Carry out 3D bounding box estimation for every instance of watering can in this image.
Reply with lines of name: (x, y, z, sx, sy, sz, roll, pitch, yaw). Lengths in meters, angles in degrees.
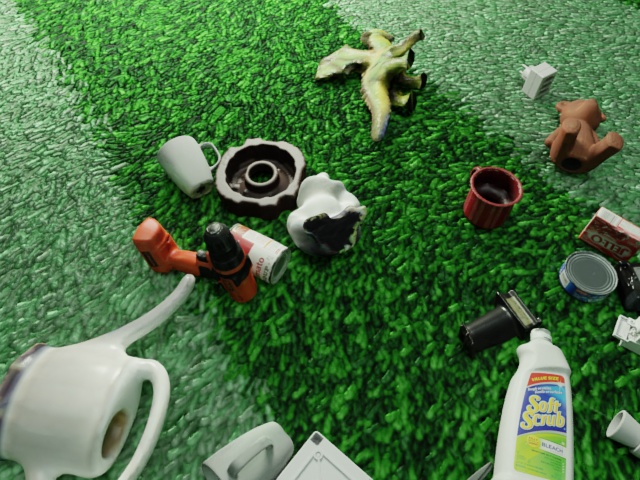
watering can: (-0.311, 0.192, 0.719, 0.224, 0.101, 0.356, 7, 55, 4)

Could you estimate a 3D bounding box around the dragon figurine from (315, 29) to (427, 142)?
dragon figurine: (0.102, -0.370, 1.167, 0.243, 0.119, 0.419, 11, 51, 27)

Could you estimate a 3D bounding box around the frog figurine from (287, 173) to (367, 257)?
frog figurine: (0.003, -0.046, 0.916, 0.138, 0.120, 0.162, -29, 33, -7)
